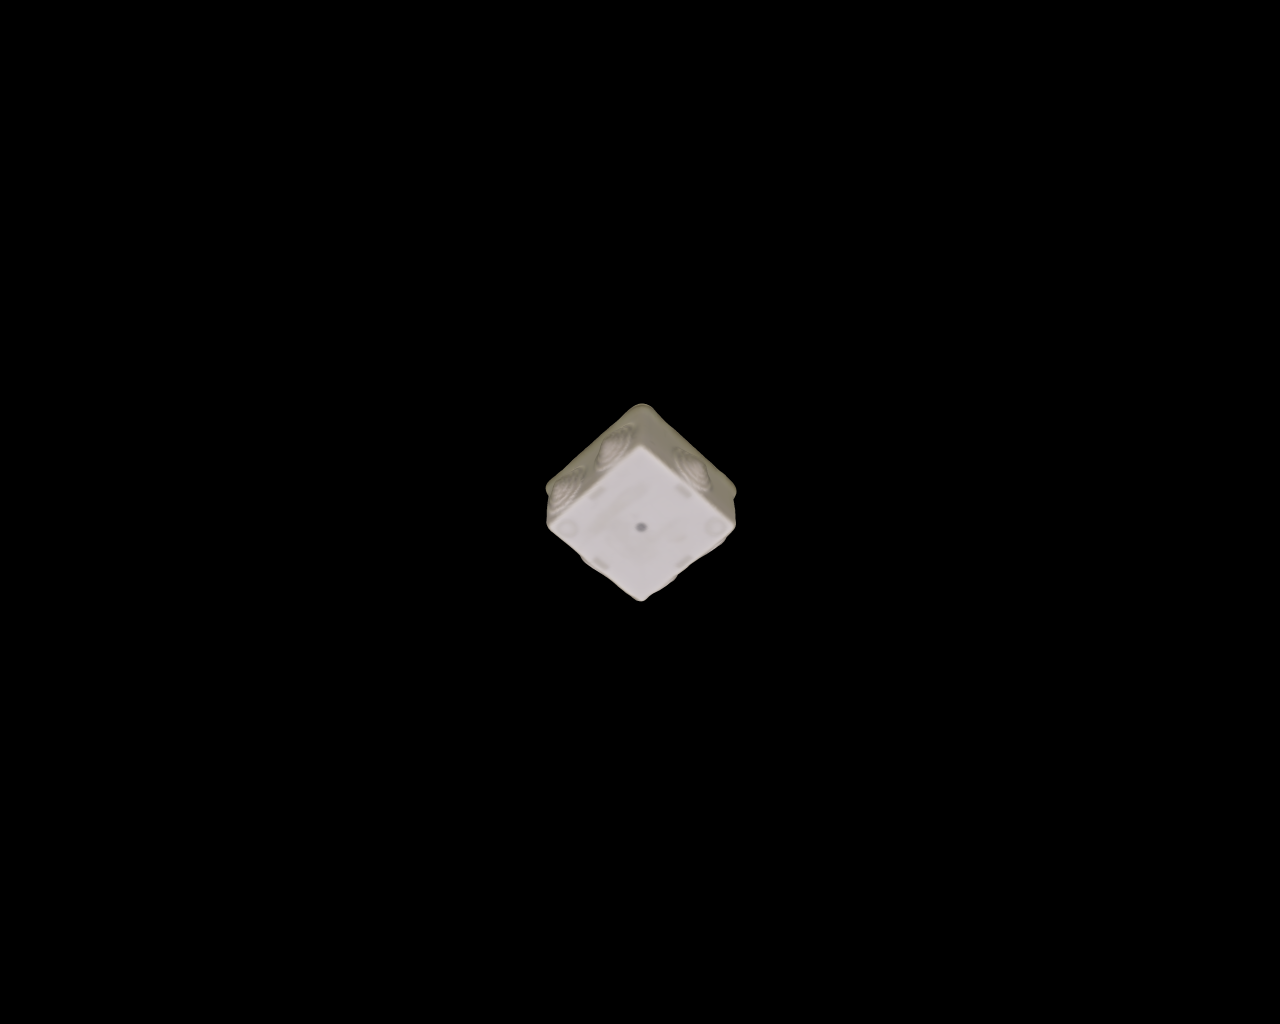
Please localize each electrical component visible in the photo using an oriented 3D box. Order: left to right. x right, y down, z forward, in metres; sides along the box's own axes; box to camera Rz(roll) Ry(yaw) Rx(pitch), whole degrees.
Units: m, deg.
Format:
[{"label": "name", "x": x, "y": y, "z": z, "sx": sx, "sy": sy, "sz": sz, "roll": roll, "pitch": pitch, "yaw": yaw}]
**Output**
[{"label": "electrical component", "x": 0.001, "y": -0.003, "z": 0.650, "sx": 0.099, "sy": 0.099, "sz": 0.048, "roll": -39, "pitch": 24, "yaw": 22}]
